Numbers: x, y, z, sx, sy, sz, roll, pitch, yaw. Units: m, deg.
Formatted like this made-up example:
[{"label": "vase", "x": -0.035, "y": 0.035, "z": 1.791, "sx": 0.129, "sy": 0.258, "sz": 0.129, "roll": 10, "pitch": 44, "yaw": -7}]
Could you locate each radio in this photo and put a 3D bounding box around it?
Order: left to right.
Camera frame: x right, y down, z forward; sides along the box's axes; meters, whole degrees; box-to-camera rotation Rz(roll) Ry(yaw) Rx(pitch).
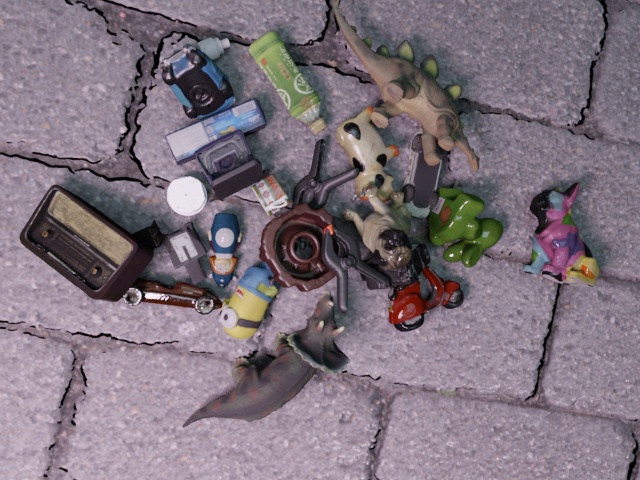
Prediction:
[{"label": "radio", "x": -0.441, "y": 0.010, "z": 1.010, "sx": 0.230, "sy": 0.073, "sz": 0.131, "roll": 33, "pitch": 85, "yaw": 17}]

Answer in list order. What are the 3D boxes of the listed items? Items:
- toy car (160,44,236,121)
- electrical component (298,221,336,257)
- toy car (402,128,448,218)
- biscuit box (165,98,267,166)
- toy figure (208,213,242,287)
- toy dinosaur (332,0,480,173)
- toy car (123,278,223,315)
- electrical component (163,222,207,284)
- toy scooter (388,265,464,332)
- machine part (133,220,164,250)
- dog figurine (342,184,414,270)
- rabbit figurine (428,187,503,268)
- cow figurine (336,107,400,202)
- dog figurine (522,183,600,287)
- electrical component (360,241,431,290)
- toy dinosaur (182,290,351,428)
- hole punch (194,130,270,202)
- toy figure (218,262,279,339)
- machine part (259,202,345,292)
[{"label": "toy car", "x": -0.249, "y": -0.322, "z": 1.067, "sx": 0.109, "sy": 0.103, "sz": 0.161, "roll": -30, "pitch": 141, "yaw": 9}, {"label": "electrical component", "x": -0.001, "y": -0.004, "z": 1.152, "sx": 0.102, "sy": 0.045, "sz": 0.078, "roll": 4, "pitch": 70, "yaw": -13}, {"label": "toy car", "x": 0.229, "y": -0.149, "z": 1.188, "sx": 0.073, "sy": 0.056, "sz": 0.201, "roll": 13, "pitch": 86, "yaw": -12}, {"label": "biscuit box", "x": -0.211, "y": -0.221, "z": 1.099, "sx": 0.203, "sy": 0.063, "sz": 0.059, "roll": -25, "pitch": 94, "yaw": -10}, {"label": "toy figure", "x": -0.199, "y": 0.022, "z": 1.108, "sx": 0.064, "sy": 0.058, "sz": 0.154, "roll": 4, "pitch": 92, "yaw": 18}, {"label": "toy dinosaur", "x": 0.181, "y": -0.316, "z": 1.125, "sx": 0.471, "sy": 0.105, "sz": 0.198, "roll": 41, "pitch": 50, "yaw": -13}, {"label": "toy car", "x": -0.295, "y": 0.108, "z": 1.072, "sx": 0.202, "sy": 0.089, "sz": 0.053, "roll": 8, "pitch": 93, "yaw": -9}, {"label": "electrical component", "x": -0.268, "y": 0.028, "z": 1.097, "sx": 0.075, "sy": 0.048, "sz": 0.119, "roll": -30, "pitch": 96, "yaw": -9}, {"label": "toy scooter", "x": 0.219, "y": 0.111, "z": 1.178, "sx": 0.184, "sy": 0.075, "sz": 0.135, "roll": -24, "pitch": 96, "yaw": -13}, {"label": "machine part", "x": -0.365, "y": 0.017, "z": 1.064, "sx": 0.139, "sy": 0.039, "sz": 0.084, "roll": -33, "pitch": 90, "yaw": 21}, {"label": "dog figurine", "x": 0.151, "y": -0.002, "z": 1.090, "sx": 0.172, "sy": 0.191, "sz": 0.121, "roll": 9, "pitch": 129, "yaw": -34}, {"label": "rabbit figurine", "x": 0.333, "y": -0.019, "z": 1.182, "sx": 0.170, "sy": 0.121, "sz": 0.159, "roll": 19, "pitch": 90, "yaw": -25}, {"label": "cow figurine", "x": 0.100, "y": -0.169, "z": 1.149, "sx": 0.127, "sy": 0.085, "sz": 0.194, "roll": -33, "pitch": 99, "yaw": -15}, {"label": "dog figurine", "x": 0.561, "y": -0.016, "z": 1.228, "sx": 0.191, "sy": 0.108, "sz": 0.219, "roll": 16, "pitch": 85, "yaw": -10}, {"label": "electrical component", "x": 0.151, "y": 0.054, "z": 1.133, "sx": 0.115, "sy": 0.134, "sz": 0.058, "roll": -35, "pitch": 111, "yaw": -49}, {"label": "toy dinosaur", "x": -0.097, "y": 0.279, "z": 1.061, "sx": 0.405, "sy": 0.192, "sz": 0.131, "roll": -40, "pitch": 95, "yaw": -9}, {"label": "hole punch", "x": -0.181, "y": -0.148, "z": 1.082, "sx": 0.142, "sy": 0.115, "sz": 0.092, "roll": -31, "pitch": 79, "yaw": -9}, {"label": "toy figure", "x": -0.137, "y": 0.119, "z": 1.108, "sx": 0.089, "sy": 0.082, "sz": 0.180, "roll": 35, "pitch": 81, "yaw": -12}, {"label": "machine part", "x": -0.034, "y": 0.017, "z": 1.080, "sx": 0.179, "sy": 0.056, "sz": 0.179, "roll": 3, "pitch": 81, "yaw": -19}]
